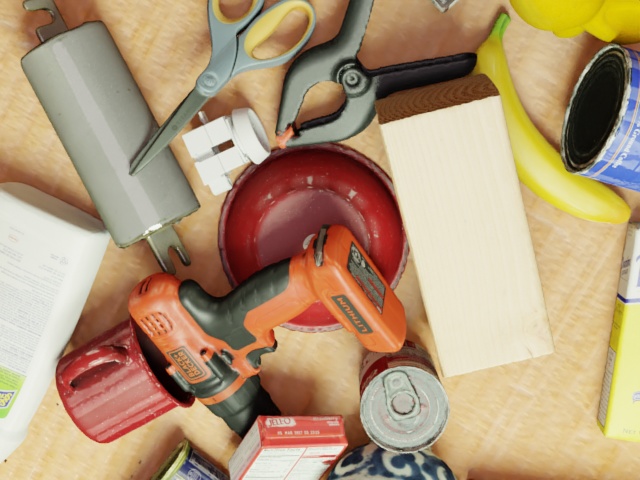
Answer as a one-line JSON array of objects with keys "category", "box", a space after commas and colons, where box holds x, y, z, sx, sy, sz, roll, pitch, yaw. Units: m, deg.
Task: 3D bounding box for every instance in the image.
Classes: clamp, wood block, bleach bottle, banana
[{"category": "clamp", "box": [0.024, -0.143, 0.845, 0.171, 0.039, 0.120, -32, 99, 11]}, {"category": "wood block", "box": [0.111, -0.012, 0.823, 0.091, 0.090, 0.206, -14, 108, 6]}, {"category": "bleach bottle", "box": [-0.264, 0.086, 0.881, 0.102, 0.068, 0.251, 26, 100, 4]}, {"category": "banana", "box": [0.174, -0.084, 0.859, 0.069, 0.037, 0.198, -32, 95, 6]}]

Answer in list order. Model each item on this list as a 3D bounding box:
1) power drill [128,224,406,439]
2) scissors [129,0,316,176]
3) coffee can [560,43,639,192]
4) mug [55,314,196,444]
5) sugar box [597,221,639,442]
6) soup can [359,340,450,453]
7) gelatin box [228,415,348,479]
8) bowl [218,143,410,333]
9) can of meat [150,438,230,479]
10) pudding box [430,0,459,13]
[{"category": "power drill", "box": [-0.031, 0.078, 0.832, 0.188, 0.057, 0.184, -24, 121, 23]}, {"category": "scissors", "box": [-0.093, -0.142, 0.840, 0.201, 0.016, 0.096, -36, 83, -15]}, {"category": "coffee can", "box": [0.270, -0.081, 0.813, 0.140, 0.103, 0.103, 15, 97, -10]}, {"category": "mug", "box": [-0.163, 0.110, 0.856, 0.081, 0.117, 0.093, -29, 69, 9]}, {"category": "sugar box", "box": [0.287, 0.078, 0.870, 0.093, 0.048, 0.176, 7, 99, 4]}, {"category": "soup can", "box": [0.065, 0.122, 0.854, 0.068, 0.102, 0.068, 0, 97, 1]}, {"category": "gelatin box", "box": [-0.027, 0.172, 0.864, 0.073, 0.089, 0.030, 3, 53, -22]}, {"category": "bowl", "box": [-0.006, 0.001, 0.866, 0.162, 0.055, 0.162, 0, 96, 1]}, {"category": "can of meat", "box": [-0.112, 0.234, 0.896, 0.084, 0.057, 0.102, 39, 97, -6]}, {"category": "pudding box", "box": [0.094, -0.250, 0.841, 0.090, 0.039, 0.113, -41, 94, 5]}]
